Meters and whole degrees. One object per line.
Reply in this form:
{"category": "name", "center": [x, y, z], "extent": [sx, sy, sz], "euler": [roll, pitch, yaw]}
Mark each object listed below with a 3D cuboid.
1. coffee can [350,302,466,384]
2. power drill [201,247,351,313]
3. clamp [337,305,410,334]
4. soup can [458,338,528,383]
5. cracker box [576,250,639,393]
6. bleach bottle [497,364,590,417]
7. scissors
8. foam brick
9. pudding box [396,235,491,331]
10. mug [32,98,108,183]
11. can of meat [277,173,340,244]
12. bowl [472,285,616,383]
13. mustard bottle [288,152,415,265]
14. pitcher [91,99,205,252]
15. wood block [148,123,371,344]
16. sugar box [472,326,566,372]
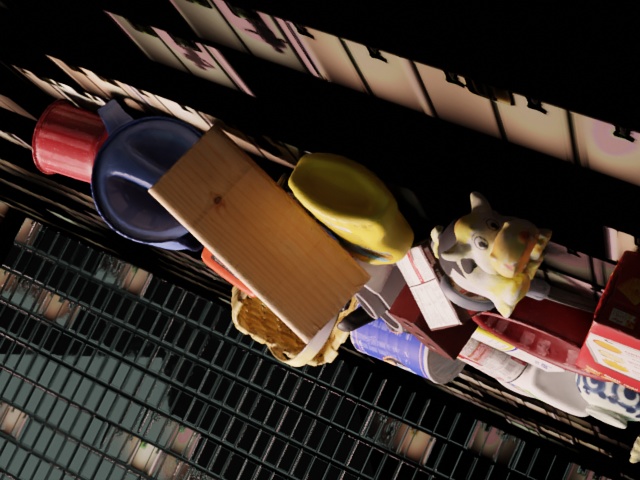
{"category": "coffee can", "center": [0.126, 0.129, 1.476], "extent": [0.141, 0.103, 0.102], "euler": [18, 168, 41]}
{"category": "power drill", "center": [-0.059, 0.039, 1.424], "extent": [0.185, 0.057, 0.187], "euler": [34, -170, 21]}
{"category": "clamp", "center": [0.072, 0.062, 1.339], "extent": [0.209, 0.036, 0.165], "euler": [15, -142, -42]}
{"category": "soup can", "center": [0.215, 0.135, 1.383], "extent": [0.102, 0.068, 0.069], "euler": [28, 171, -18]}
{"category": "cracker box", "center": [0.303, 0.089, 0.868], "extent": [0.164, 0.072, 0.213], "euler": [22, 170, 15]}
{"category": "bleach bottle", "center": [0.308, 0.195, 1.494], "extent": [0.102, 0.068, 0.251], "euler": [26, 173, -1]}
{"category": "scissors", "center": [0.190, 0.054, 0.978], "extent": [0.201, 0.096, 0.016], "euler": [28, 132, -1]}
{"category": "foam brick", "center": [0.123, 0.084, 1.152], "extent": [0.078, 0.051, 0.053], "euler": [42, 171, -29]}
{"category": "pudding box", "center": [0.118, 0.041, 1.057], "extent": [0.090, 0.039, 0.113], "euler": [62, 170, 2]}
{"category": "mug", "center": [-0.273, -0.115, 1.267], "extent": [0.082, 0.093, 0.117], "euler": [17, -160, 19]}
{"category": "can of meat", "center": [-0.008, -0.022, 1.133], "extent": [0.084, 0.057, 0.102], "euler": [23, 171, 7]}
{"category": "bowl", "center": [0.236, 0.085, 1.075], "extent": [0.162, 0.055, 0.162], "euler": [25, 171, 4]}
{"category": "mustard bottle", "center": [0.040, -0.019, 1.009], "extent": [0.096, 0.058, 0.191], "euler": [24, 171, 21]}
{"category": "pitcher", "center": [-0.178, -0.061, 1.207], "extent": [0.145, 0.149, 0.243], "euler": [10, 175, -1]}
{"category": "wood block", "center": [-0.059, -0.008, 1.029], "extent": [0.206, 0.091, 0.090], "euler": [45, 178, -8]}
{"category": "sugar box", "center": [0.213, 0.105, 1.287], "extent": [0.176, 0.048, 0.093], "euler": [22, 173, 1]}
